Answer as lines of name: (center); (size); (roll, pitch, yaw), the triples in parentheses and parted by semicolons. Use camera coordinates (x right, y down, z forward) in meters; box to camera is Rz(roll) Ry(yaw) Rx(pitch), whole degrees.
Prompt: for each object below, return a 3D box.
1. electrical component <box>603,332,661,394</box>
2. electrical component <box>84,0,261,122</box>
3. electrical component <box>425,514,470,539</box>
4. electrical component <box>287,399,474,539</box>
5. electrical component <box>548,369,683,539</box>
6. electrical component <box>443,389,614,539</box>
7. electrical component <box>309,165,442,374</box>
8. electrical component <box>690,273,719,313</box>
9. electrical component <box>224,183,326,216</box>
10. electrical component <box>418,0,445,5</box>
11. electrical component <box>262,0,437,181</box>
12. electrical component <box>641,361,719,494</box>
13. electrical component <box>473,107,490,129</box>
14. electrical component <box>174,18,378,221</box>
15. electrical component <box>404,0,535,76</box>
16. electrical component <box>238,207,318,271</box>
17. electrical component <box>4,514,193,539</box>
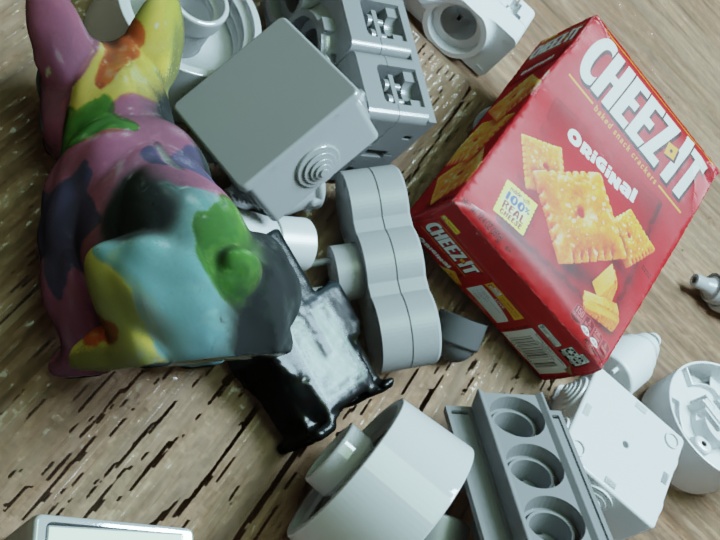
electrical component: (0.201, 0.067, 0.802); (0.078, 0.040, 0.040); (-28, 84, -41)
electrical component: (-0.115, -0.156, 0.688); (0.108, 0.060, 0.108); (16, 58, -28)
electrical component: (0.039, 0.179, 0.629); (0.044, 0.044, 0.065); (25, 59, -22)
electrical component: (0.005, 0.120, 0.596); (0.060, 0.108, 0.108); (42, 49, -1)
electrical component: (0.168, 0.128, 0.740); (0.100, 0.048, 0.099); (41, 48, -5)
electrical component: (0.097, 0.137, 0.648); (0.079, 0.063, 0.121); (4, 36, -14)
electrical component: (0.000, 0.000, 0.692); (0.074, 0.052, 0.138); (-9, 69, -12)
electrical component: (0.304, 0.018, 0.904); (0.061, 0.035, 0.035); (21, 55, -21)
electrical component: (-0.056, -0.054, 0.688); (0.062, 0.048, 0.048); (-22, 79, -21)
electrical component: (0.101, -0.260, 0.796); (0.186, 0.105, 0.060); (-20, 77, -39)
electrical component: (-0.015, -0.145, 0.733); (0.062, 0.089, 0.150); (1, 66, -35)
electrical component: (0.260, 0.117, 0.800); (0.099, 0.064, 0.099); (16, 58, -27)
electrical component: (0.122, -0.120, 0.848); (0.044, 0.044, 0.065); (48, 44, -4)
electrical component: (-0.049, -0.089, 0.648); (0.099, 0.100, 0.048); (49, -2, 34)
electrical component: (0.086, -0.207, 0.862); (0.089, 0.050, 0.055); (41, 50, -9)
electrical component: (-0.060, -0.017, 0.665); (0.065, 0.044, 0.044); (3, 64, -37)
electrical component: (-0.120, 0.156, 0.517); (0.096, 0.061, 0.061); (14, 59, -29)
